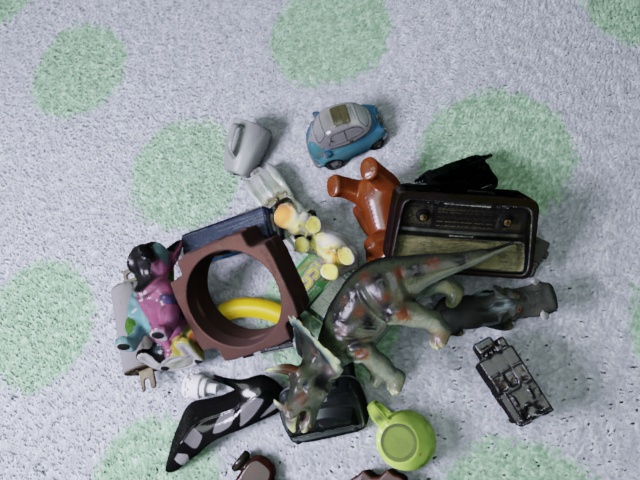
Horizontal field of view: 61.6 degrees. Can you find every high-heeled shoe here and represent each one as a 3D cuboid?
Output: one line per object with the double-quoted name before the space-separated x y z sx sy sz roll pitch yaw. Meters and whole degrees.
"high-heeled shoe" -0.166 0.332 0.951 0.145 0.086 0.248 26 108 -17

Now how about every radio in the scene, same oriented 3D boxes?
"radio" 0.221 -0.016 0.853 0.230 0.073 0.131 4 106 -2

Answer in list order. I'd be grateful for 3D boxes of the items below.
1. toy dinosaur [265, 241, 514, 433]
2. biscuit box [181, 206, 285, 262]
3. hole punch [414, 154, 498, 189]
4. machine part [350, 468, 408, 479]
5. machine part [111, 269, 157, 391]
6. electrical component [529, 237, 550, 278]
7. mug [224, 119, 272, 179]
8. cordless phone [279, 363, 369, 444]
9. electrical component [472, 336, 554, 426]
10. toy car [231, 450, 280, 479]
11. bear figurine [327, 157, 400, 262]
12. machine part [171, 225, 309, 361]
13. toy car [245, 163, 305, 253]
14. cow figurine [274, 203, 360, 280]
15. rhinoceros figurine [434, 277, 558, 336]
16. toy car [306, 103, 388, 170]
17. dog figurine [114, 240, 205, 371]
"toy dinosaur" 0.084 0.106 0.804 0.192 0.131 0.404 36 98 -9
"biscuit box" -0.167 -0.005 1.010 0.203 0.059 0.063 -16 78 27
"hole punch" 0.252 -0.080 0.944 0.142 0.092 0.116 -21 37 11
"machine part" 0.098 0.447 0.833 0.179 0.056 0.179 -5 73 15
"machine part" -0.350 0.167 1.028 0.079 0.079 0.243 -21 70 8
"electrical component" 0.356 0.013 0.911 0.063 0.021 0.094 27 81 21
"mug" -0.153 -0.180 1.069 0.081 0.109 0.107 17 92 15
"cordless phone" -0.002 0.241 0.920 0.147 0.088 0.184 -16 59 10
"electrical component" 0.285 0.212 0.820 0.058 0.114 0.134 -30 68 1
"toy car" -0.147 0.452 0.899 0.089 0.053 0.202 34 81 11
"bear figurine" 0.095 -0.025 0.943 0.120 0.132 0.196 -20 62 41
"machine part" -0.135 0.089 0.925 0.201 0.087 0.201 -23 95 18
"toy car" -0.075 -0.064 1.034 0.073 0.056 0.202 -37 68 2
"cow figurine" -0.002 -0.005 0.942 0.167 0.098 0.068 44 105 15
"rhinoceros figurine" 0.276 0.105 0.858 0.190 0.112 0.073 -12 69 20
"toy car" 0.043 -0.209 1.022 0.162 0.102 0.109 -18 71 12
"dog figurine" -0.281 0.107 0.981 0.108 0.191 0.219 -20 48 20
